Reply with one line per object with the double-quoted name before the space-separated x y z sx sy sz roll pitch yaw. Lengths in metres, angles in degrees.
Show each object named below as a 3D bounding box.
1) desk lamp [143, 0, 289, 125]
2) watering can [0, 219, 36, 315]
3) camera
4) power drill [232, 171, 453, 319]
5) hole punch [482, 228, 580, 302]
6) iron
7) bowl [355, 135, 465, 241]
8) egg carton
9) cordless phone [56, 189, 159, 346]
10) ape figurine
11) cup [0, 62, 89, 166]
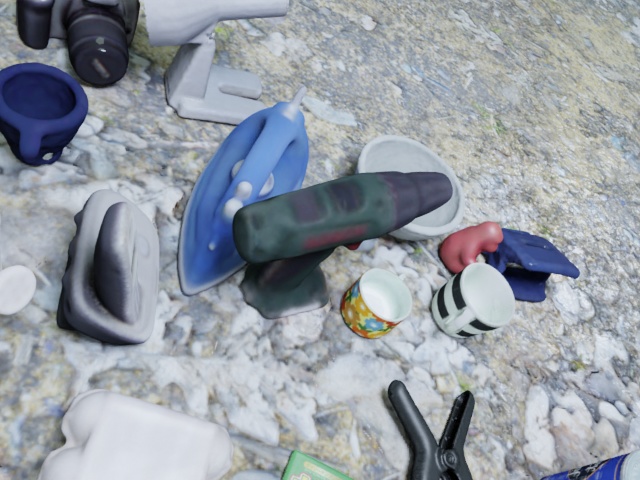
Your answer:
"desk lamp" -0.136 -0.258 0.706 0.204 0.213 0.118 3 58 -26
"watering can" -0.304 -0.006 0.459 0.173 0.193 0.101 23 51 -13
"camera" -0.291 -0.268 0.704 0.143 0.100 0.136 -1 60 -29
"power drill" 0.006 0.002 0.610 0.230 0.208 0.075 -10 64 -33
"hole punch" 0.302 0.026 0.831 0.109 0.091 0.101 10 55 -22
"iron" -0.079 -0.065 0.654 0.119 0.141 0.258 29 50 -8
"bowl" 0.113 -0.061 0.799 0.168 0.074 0.167 14 53 -20
"egg carton" -0.152 0.194 0.487 0.150 0.069 0.107 22 51 -14
"cordless phone" -0.181 0.003 0.525 0.094 0.185 0.147 7 56 -24
"ape figurine" 0.218 0.008 0.797 0.076 0.092 0.078 37 49 -1
"cup" -0.296 -0.112 0.600 0.092 0.094 0.117 7 56 -24
